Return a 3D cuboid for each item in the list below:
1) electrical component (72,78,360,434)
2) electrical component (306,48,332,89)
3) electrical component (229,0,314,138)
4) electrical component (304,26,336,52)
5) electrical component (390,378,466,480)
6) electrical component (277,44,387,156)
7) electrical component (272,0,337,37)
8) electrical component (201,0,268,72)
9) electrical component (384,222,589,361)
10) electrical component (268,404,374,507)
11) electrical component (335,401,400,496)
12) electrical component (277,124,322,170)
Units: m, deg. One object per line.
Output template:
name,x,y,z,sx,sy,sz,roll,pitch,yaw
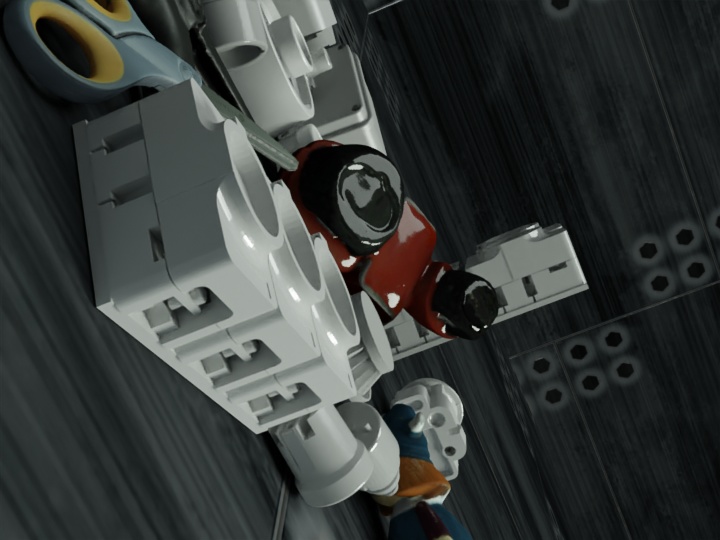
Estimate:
electrical component,-0.054,-0.001,0.468,0.150,0.062,0.089,55,16,-58
electrical component,-0.053,-0.153,0.837,0.043,0.062,0.043,-22,90,-81
electrical component,-0.067,-0.144,0.735,0.108,0.060,0.108,-21,90,-81
electrical component,-0.076,-0.265,0.964,0.150,0.062,0.089,-102,168,-45
electrical component,0.053,0.121,0.854,0.057,0.058,0.078,-78,146,-69
electrical component,-0.028,-0.125,0.877,0.113,0.078,0.057,-101,170,-48
electrical component,-0.066,-0.204,0.832,0.113,0.078,0.057,-78,149,-75
electrical component,-0.086,-0.150,0.658,0.055,0.055,0.047,17,56,-79
electrical component,0.098,0.015,0.948,0.105,0.186,0.060,-42,111,-81
electrical component,-0.021,0.088,0.539,0.046,0.040,0.040,61,11,-18
electrical component,0.004,0.110,0.633,0.078,0.040,0.040,60,12,-46
electrical component,-0.046,-0.074,0.742,0.040,0.046,0.040,-21,90,-81
